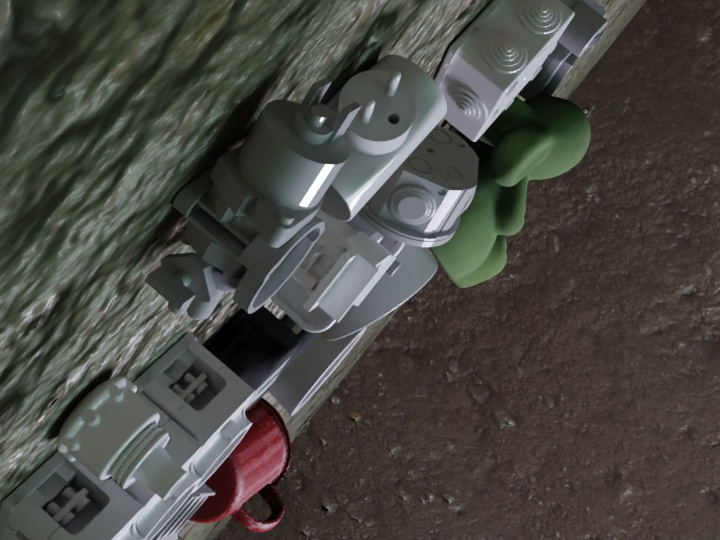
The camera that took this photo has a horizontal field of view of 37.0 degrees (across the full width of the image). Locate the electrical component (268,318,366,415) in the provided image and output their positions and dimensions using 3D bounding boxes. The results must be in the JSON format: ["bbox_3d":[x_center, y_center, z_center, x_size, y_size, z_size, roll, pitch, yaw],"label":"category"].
[{"bbox_3d":[-0.051,0.075,1.004,0.108,0.060,0.108,-49,175,-6],"label":"electrical component"}]

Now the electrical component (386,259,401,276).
[{"bbox_3d":[0.003,-0.019,0.783,0.035,0.061,0.035,-50,175,-6],"label":"electrical component"}]

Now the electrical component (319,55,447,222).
[{"bbox_3d":[0.005,-0.071,0.521,0.077,0.044,0.079,-49,175,-17],"label":"electrical component"}]

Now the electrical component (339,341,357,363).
[{"bbox_3d":[-0.037,0.071,1.135,0.045,0.055,0.045,-50,174,-8],"label":"electrical component"}]

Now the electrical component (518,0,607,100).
[{"bbox_3d":[0.160,-0.193,0.894,0.096,0.061,0.061,-47,174,-31],"label":"electrical component"}]

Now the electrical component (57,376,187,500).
[{"bbox_3d":[-0.114,0.087,0.531,0.048,0.062,0.048,-50,175,-6],"label":"electrical component"}]

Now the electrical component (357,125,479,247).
[{"bbox_3d":[0.034,-0.057,0.686,0.080,0.080,0.051,-44,167,-51],"label":"electrical component"}]

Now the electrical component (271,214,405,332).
[{"bbox_3d":[-0.014,-0.007,0.735,0.095,0.054,0.059,-47,179,5],"label":"electrical component"}]

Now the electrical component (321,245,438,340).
[{"bbox_3d":[0.000,0.000,0.850,0.108,0.060,0.108,-32,-170,6],"label":"electrical component"}]

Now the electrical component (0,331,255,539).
[{"bbox_3d":[-0.132,0.119,0.613,0.150,0.062,0.089,-46,173,-42],"label":"electrical component"}]

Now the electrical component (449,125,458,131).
[{"bbox_3d":[0.100,-0.122,0.964,0.076,0.047,0.065,-49,175,-8],"label":"electrical component"}]

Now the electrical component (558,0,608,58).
[{"bbox_3d":[0.156,-0.194,0.821,0.044,0.065,0.044,-49,175,-6],"label":"electrical component"}]

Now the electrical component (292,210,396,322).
[{"bbox_3d":[-0.019,-0.008,0.659,0.042,0.064,0.081,-53,175,17],"label":"electrical component"}]

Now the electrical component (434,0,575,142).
[{"bbox_3d":[0.096,-0.146,0.749,0.099,0.048,0.099,-49,175,-20],"label":"electrical component"}]

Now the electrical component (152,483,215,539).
[{"bbox_3d":[-0.143,0.152,0.745,0.078,0.063,0.121,-49,175,-11],"label":"electrical component"}]
